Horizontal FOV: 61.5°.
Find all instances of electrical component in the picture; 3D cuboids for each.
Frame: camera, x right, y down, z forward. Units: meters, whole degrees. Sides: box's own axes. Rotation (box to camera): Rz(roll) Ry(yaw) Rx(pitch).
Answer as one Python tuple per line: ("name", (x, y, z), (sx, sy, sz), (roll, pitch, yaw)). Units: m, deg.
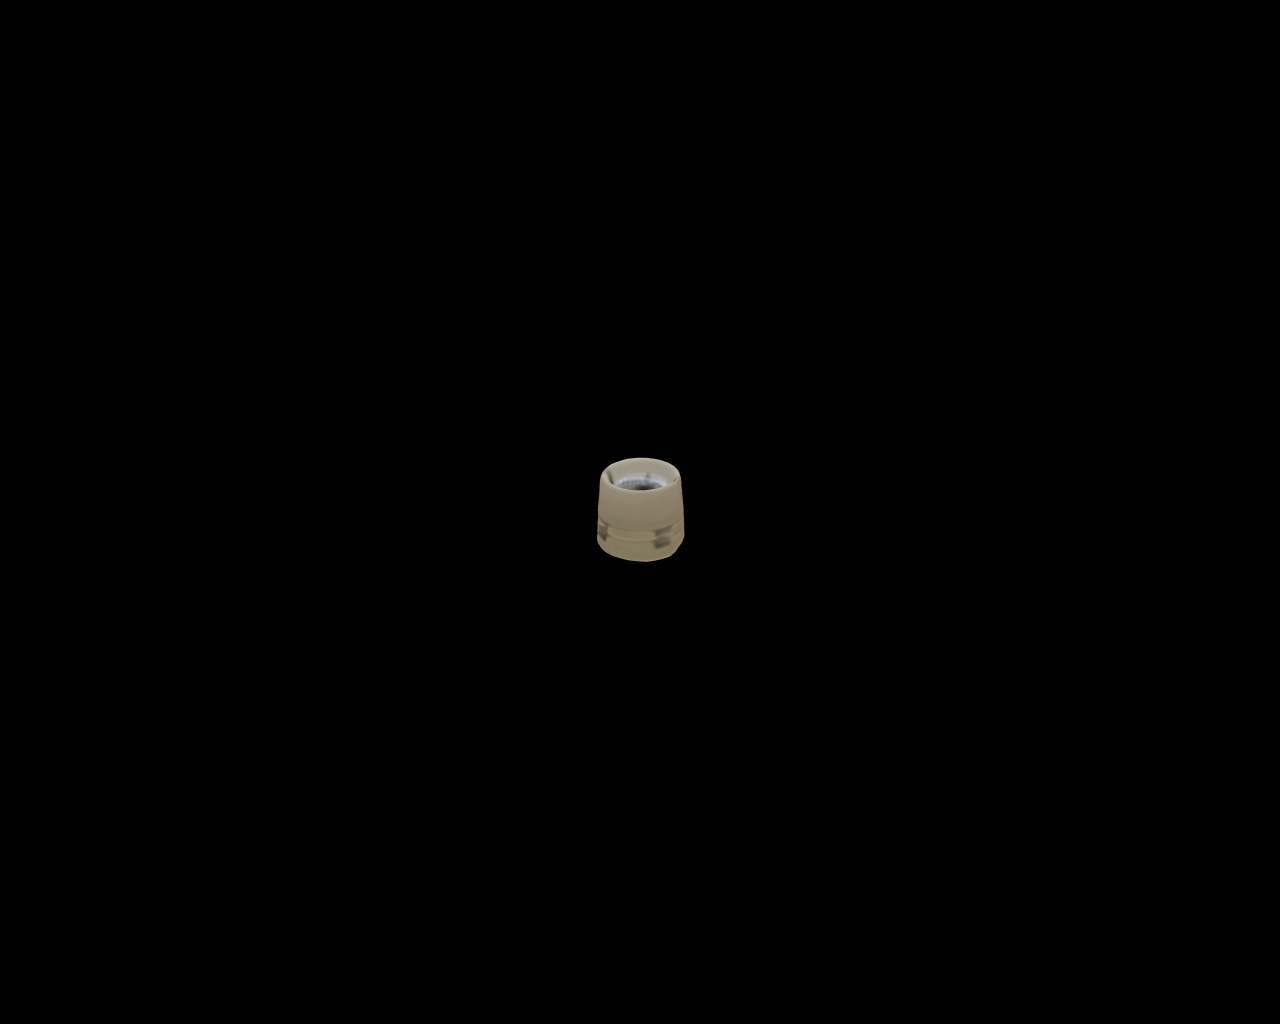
("electrical component", (0.001, -0.003, 0.650), (0.055, 0.047, 0.055), (0, 28, 0))
